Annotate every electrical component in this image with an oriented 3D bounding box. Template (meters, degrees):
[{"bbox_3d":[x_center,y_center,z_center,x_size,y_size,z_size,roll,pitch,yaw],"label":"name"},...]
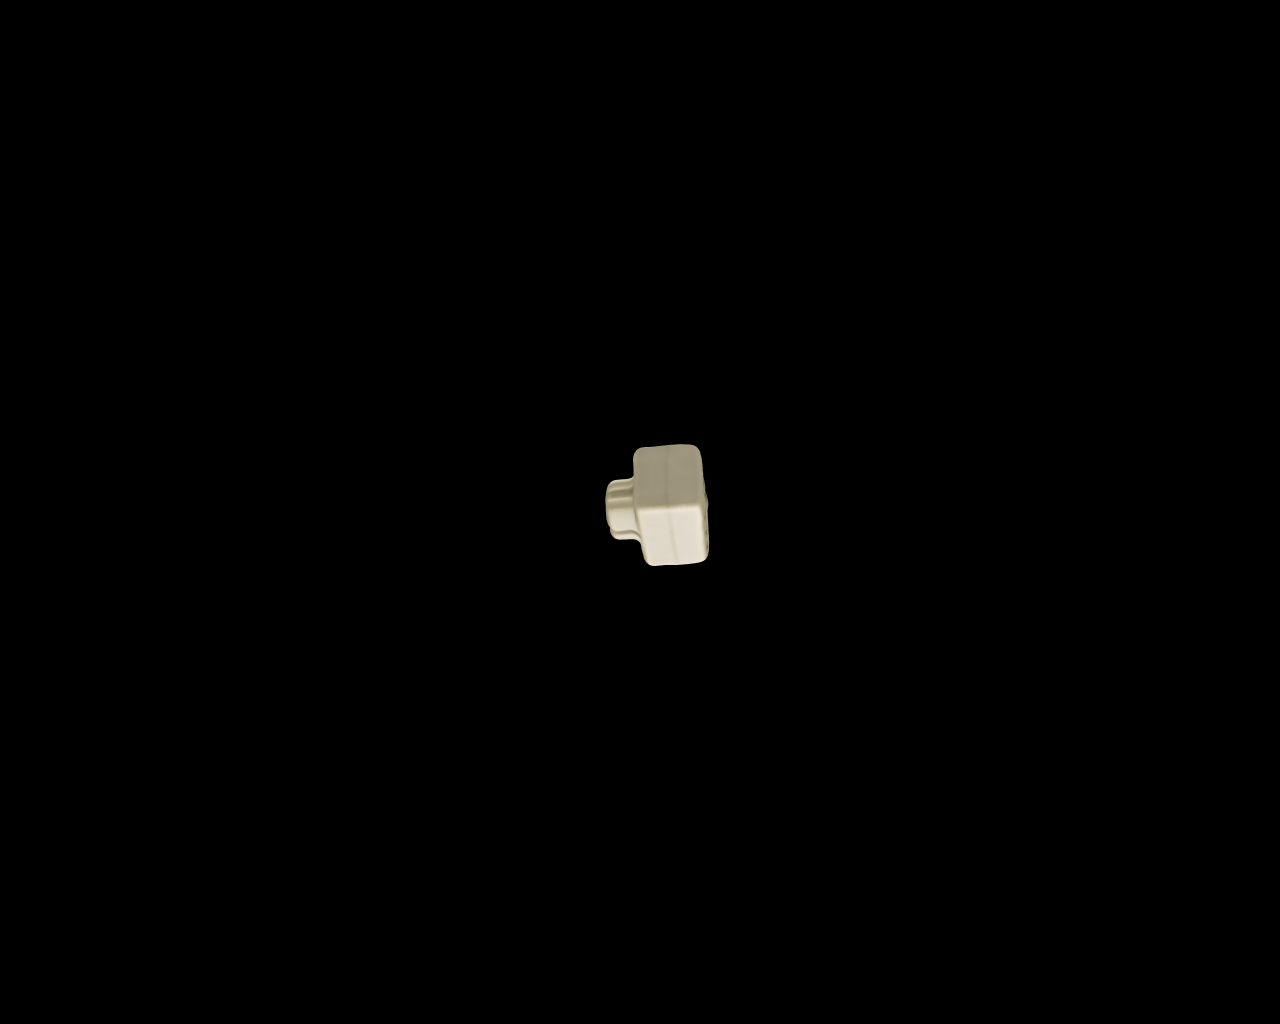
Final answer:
[{"bbox_3d":[0.001,-0.003,0.650,0.077,0.047,0.065,-3,-33,5],"label":"electrical component"}]
